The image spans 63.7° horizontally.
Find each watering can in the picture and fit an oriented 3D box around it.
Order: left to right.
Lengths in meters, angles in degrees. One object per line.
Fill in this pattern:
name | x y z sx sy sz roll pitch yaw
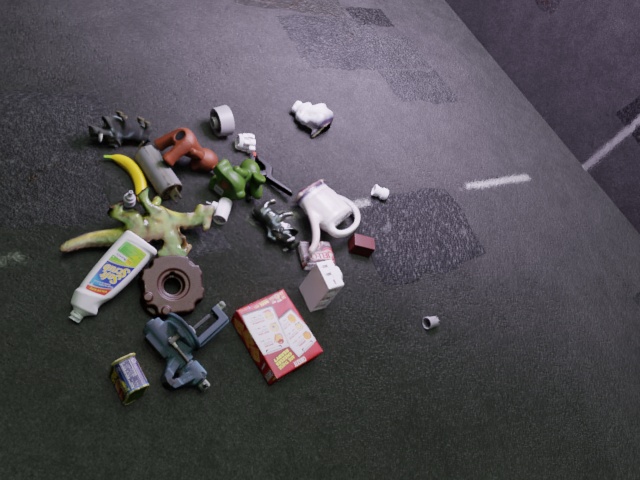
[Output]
watering can | 0.005 -0.087 1.724 0.353 0.226 0.102 -33 -16 -51

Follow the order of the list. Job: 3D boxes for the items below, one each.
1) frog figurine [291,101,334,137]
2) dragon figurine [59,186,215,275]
frog figurine | -0.029 -0.500 2.035 0.139 0.159 0.121 -38 -1 -22
dragon figurine | -0.471 -0.003 1.438 0.417 0.243 0.120 -40 -3 -33
